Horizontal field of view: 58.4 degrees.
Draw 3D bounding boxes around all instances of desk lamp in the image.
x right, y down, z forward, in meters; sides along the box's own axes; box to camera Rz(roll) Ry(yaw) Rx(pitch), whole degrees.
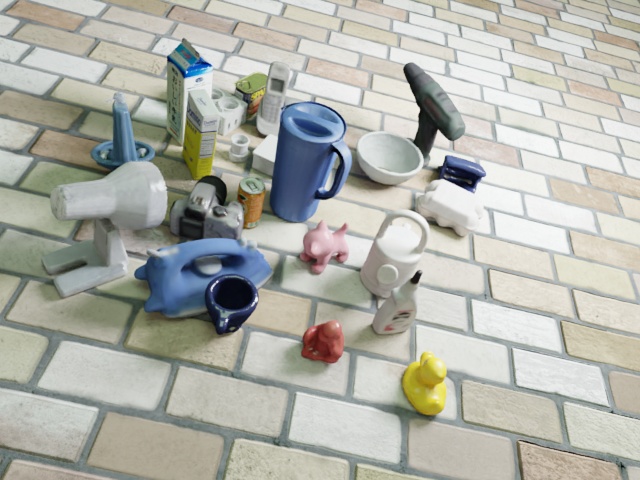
[{"bbox_3d":[-0.375,-0.027,0.994,0.204,0.213,0.117,-24,59,-33],"label":"desk lamp"}]

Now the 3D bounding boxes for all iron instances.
[{"bbox_3d":[-0.195,0.043,1.032,0.259,0.141,0.118,-12,53,-25],"label":"iron"}]

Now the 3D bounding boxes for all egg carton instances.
[{"bbox_3d":[0.306,-0.077,1.340,0.150,0.069,0.107,26,47,9],"label":"egg carton"}]

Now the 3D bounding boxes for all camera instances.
[{"bbox_3d":[-0.217,-0.071,1.159,0.143,0.101,0.137,14,46,-3],"label":"camera"}]

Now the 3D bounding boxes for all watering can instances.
[{"bbox_3d":[0.151,0.024,1.115,0.101,0.194,0.173,8,47,-9],"label":"watering can"}]

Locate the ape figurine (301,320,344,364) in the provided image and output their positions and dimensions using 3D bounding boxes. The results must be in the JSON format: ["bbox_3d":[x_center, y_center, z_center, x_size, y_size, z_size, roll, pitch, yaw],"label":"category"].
[{"bbox_3d":[0.013,0.173,1.007,0.076,0.092,0.077,-25,59,-33],"label":"ape figurine"}]

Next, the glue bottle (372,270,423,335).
[{"bbox_3d":[0.153,0.111,1.049,0.078,0.173,0.037,-7,51,-22],"label":"glue bottle"}]

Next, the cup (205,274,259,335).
[{"bbox_3d":[-0.159,0.130,0.995,0.091,0.095,0.118,15,46,-3],"label":"cup"}]

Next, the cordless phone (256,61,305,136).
[{"bbox_3d":[-0.073,-0.334,1.386,0.147,0.185,0.094,9,46,-8],"label":"cordless phone"}]

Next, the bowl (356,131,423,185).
[{"bbox_3d":[0.162,-0.188,1.397,0.167,0.075,0.167,8,47,-9],"label":"bowl"}]

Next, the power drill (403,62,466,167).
[{"bbox_3d":[0.258,-0.300,1.436,0.076,0.208,0.229,-21,57,-31],"label":"power drill"}]

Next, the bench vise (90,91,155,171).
[{"bbox_3d":[-0.368,-0.161,1.116,0.122,0.220,0.207,-23,58,-32],"label":"bench vise"}]

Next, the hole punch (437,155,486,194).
[{"bbox_3d":[0.354,-0.176,1.430,0.108,0.091,0.101,18,46,1],"label":"hole punch"}]

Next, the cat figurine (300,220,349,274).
[{"bbox_3d":[0.011,0.004,1.145,0.128,0.118,0.067,-28,60,-34],"label":"cat figurine"}]

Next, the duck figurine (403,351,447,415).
[{"bbox_3d":[0.193,0.244,0.998,0.078,0.086,0.104,2,48,-15],"label":"duck figurine"}]
